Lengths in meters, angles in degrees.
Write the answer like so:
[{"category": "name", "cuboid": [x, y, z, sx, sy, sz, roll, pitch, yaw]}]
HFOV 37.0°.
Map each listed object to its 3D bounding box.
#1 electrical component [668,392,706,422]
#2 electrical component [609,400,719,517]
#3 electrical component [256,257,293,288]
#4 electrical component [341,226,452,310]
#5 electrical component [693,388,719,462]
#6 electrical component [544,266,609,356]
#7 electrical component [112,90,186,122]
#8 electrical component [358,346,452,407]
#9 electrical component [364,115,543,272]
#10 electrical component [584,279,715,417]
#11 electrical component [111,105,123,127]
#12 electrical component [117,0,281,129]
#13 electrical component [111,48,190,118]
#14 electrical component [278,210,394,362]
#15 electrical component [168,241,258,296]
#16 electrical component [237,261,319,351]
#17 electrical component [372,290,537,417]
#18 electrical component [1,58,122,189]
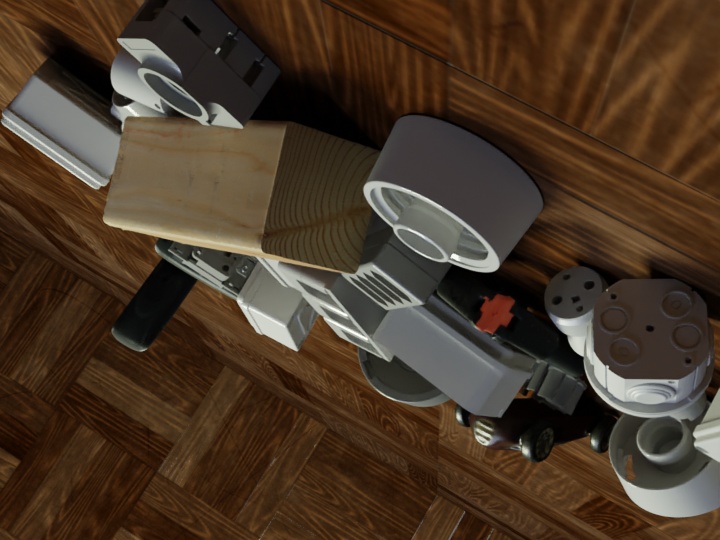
[{"category": "electrical component", "cuboid": [0.233, 0.089, 0.791, 0.040, 0.040, 0.046, 23, 170, 35]}, {"category": "electrical component", "cuboid": [0.247, 0.144, 0.839, 0.099, 0.099, 0.064, 17, 154, 49]}, {"category": "electrical component", "cuboid": [-0.052, -0.034, 0.908, 0.057, 0.078, 0.113, 21, 164, 29]}, {"category": "electrical component", "cuboid": [0.035, -0.016, 0.774, 0.047, 0.075, 0.083, 38, 166, -10]}, {"category": "electrical component", "cuboid": [0.291, 0.113, 0.703, 0.109, 0.056, 0.108, 31, 167, 5]}, {"category": "electrical component", "cuboid": [0.154, 0.029, 0.733, 0.045, 0.045, 0.055, 21, 163, 41]}, {"category": "electrical component", "cuboid": [-0.174, -0.133, 0.900, 0.079, 0.044, 0.077, 20, 163, 43]}, {"category": "electrical component", "cuboid": [0.058, 0.077, 1.011, 0.108, 0.108, 0.060, 27, 172, 23]}, {"category": "electrical component", "cuboid": [0.053, -0.040, 0.677, 0.108, 0.060, 0.108, 30, 167, 8]}, {"category": "electrical component", "cuboid": [0.179, 0.046, 0.666, 0.080, 0.080, 0.051, 26, 161, 24]}, {"category": "electrical component", "cuboid": [-0.192, -0.130, 0.956, 0.062, 0.043, 0.043, 32, 167, 8]}, {"category": "electrical component", "cuboid": [-0.107, -0.136, 0.704, 0.050, 0.055, 0.089, 16, 160, 51]}, {"category": "electrical component", "cuboid": [-0.142, -0.139, 0.806, 0.081, 0.043, 0.043, 26, 166, 25]}, {"category": "electrical component", "cuboid": [0.000, 0.000, 0.886, 0.062, 0.089, 0.150, 25, 165, 30]}, {"category": "electrical component", "cuboid": [-0.135, -0.016, 1.019, 0.081, 0.042, 0.064, 33, 165, -9]}, {"category": "electrical component", "cuboid": [-0.062, 0.011, 1.031, 0.056, 0.108, 0.108, 27, 167, 11]}, {"category": "electrical component", "cuboid": [0.078, 0.062, 0.867, 0.113, 0.057, 0.078, 36, -172, 27]}, {"category": "electrical component", "cuboid": [-0.266, -0.138, 0.998, 0.109, 0.056, 0.108, 37, -170, -18]}]
